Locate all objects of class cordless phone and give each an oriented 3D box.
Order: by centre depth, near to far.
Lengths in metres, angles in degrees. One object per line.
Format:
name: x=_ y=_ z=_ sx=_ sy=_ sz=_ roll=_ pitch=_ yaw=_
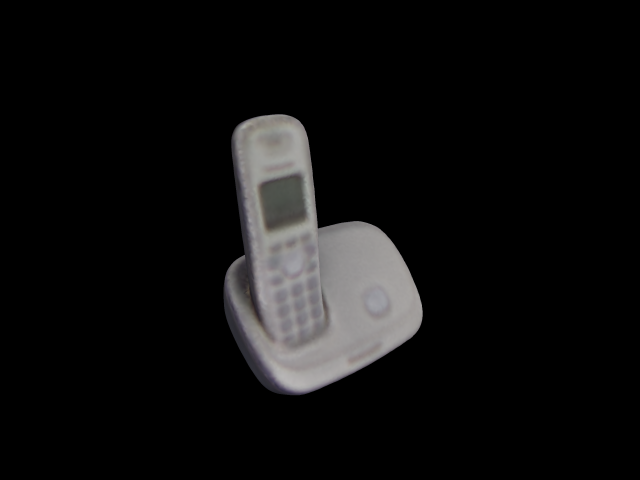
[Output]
cordless phone: x=0.004 y=0.001 z=0.400 sx=0.148 sy=0.185 sz=0.093 roll=-21 pitch=33 yaw=-36
